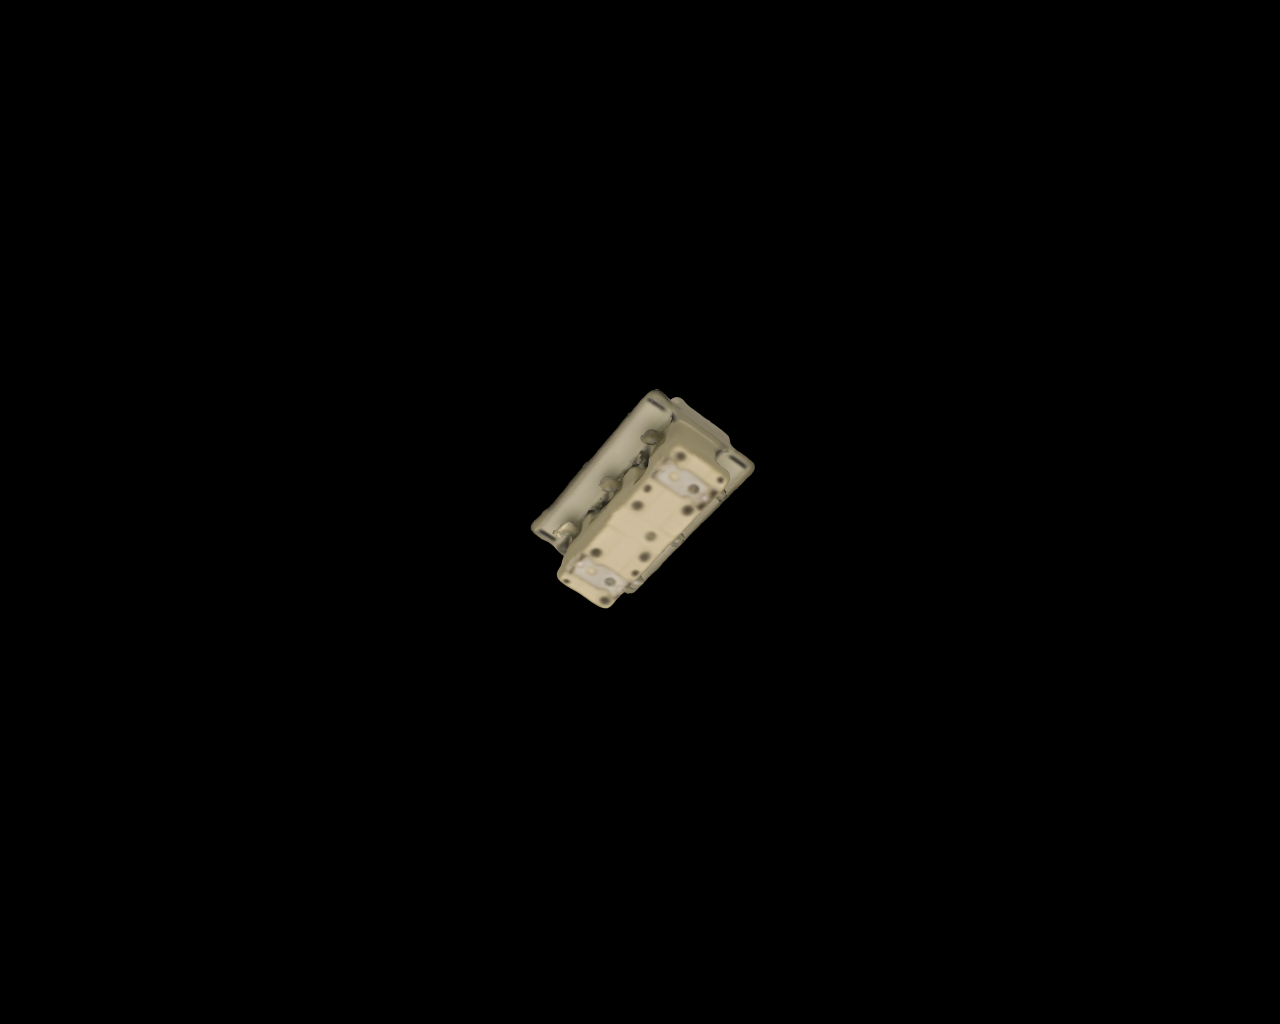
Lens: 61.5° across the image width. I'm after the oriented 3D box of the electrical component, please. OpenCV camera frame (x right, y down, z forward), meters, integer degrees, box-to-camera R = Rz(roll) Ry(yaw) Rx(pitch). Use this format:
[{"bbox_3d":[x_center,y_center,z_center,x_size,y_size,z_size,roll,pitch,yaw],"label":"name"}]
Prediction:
[{"bbox_3d":[0.001,-0.003,0.650,0.078,0.121,0.063,36,24,-18],"label":"electrical component"}]
